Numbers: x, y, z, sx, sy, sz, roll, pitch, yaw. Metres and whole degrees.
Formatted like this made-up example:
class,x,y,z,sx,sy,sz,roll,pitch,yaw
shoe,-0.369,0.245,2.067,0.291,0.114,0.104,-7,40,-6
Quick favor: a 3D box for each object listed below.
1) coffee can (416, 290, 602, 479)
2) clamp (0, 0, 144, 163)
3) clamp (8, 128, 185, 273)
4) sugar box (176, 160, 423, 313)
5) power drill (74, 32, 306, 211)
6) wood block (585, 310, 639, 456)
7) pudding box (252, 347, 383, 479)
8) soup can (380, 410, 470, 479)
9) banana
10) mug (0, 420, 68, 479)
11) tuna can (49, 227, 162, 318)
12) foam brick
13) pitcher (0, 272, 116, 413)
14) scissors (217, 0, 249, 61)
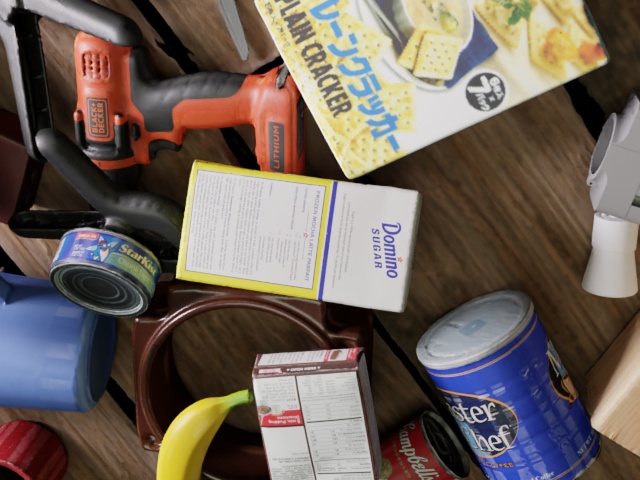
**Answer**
class,x,y,z,sx,sy,sz,roll,pitch,yaw
coffee can,0.157,0.127,0.881,0.103,0.102,0.140,-25,106,17
clamp,-0.220,-0.185,0.816,0.165,0.036,0.210,-31,85,40
clamp,-0.171,-0.013,0.866,0.171,0.039,0.120,32,139,-15
sugar box,-0.015,-0.004,0.813,0.176,0.048,0.093,9,94,6
power drill,-0.107,-0.078,0.866,0.188,0.057,0.184,5,120,6
wood block,0.310,0.076,0.843,0.091,0.090,0.206,32,113,-3
pudding box,-0.002,0.145,0.858,0.090,0.039,0.113,-5,113,11
soup can,0.072,0.205,0.945,0.102,0.068,0.068,-36,102,20
banana,-0.105,0.207,0.900,0.069,0.037,0.198,14,117,6
mug,-0.290,0.234,1.009,0.093,0.081,0.117,9,113,5
tuna can,-0.173,0.028,0.860,0.086,0.033,0.086,10,148,7
foam brick,-0.266,-0.063,0.902,0.051,0.053,0.078,22,115,0
pitcher,-0.307,0.075,0.923,0.243,0.149,0.145,6,86,3
scissors,-0.075,-0.246,0.817,0.096,0.016,0.201,-29,105,19
